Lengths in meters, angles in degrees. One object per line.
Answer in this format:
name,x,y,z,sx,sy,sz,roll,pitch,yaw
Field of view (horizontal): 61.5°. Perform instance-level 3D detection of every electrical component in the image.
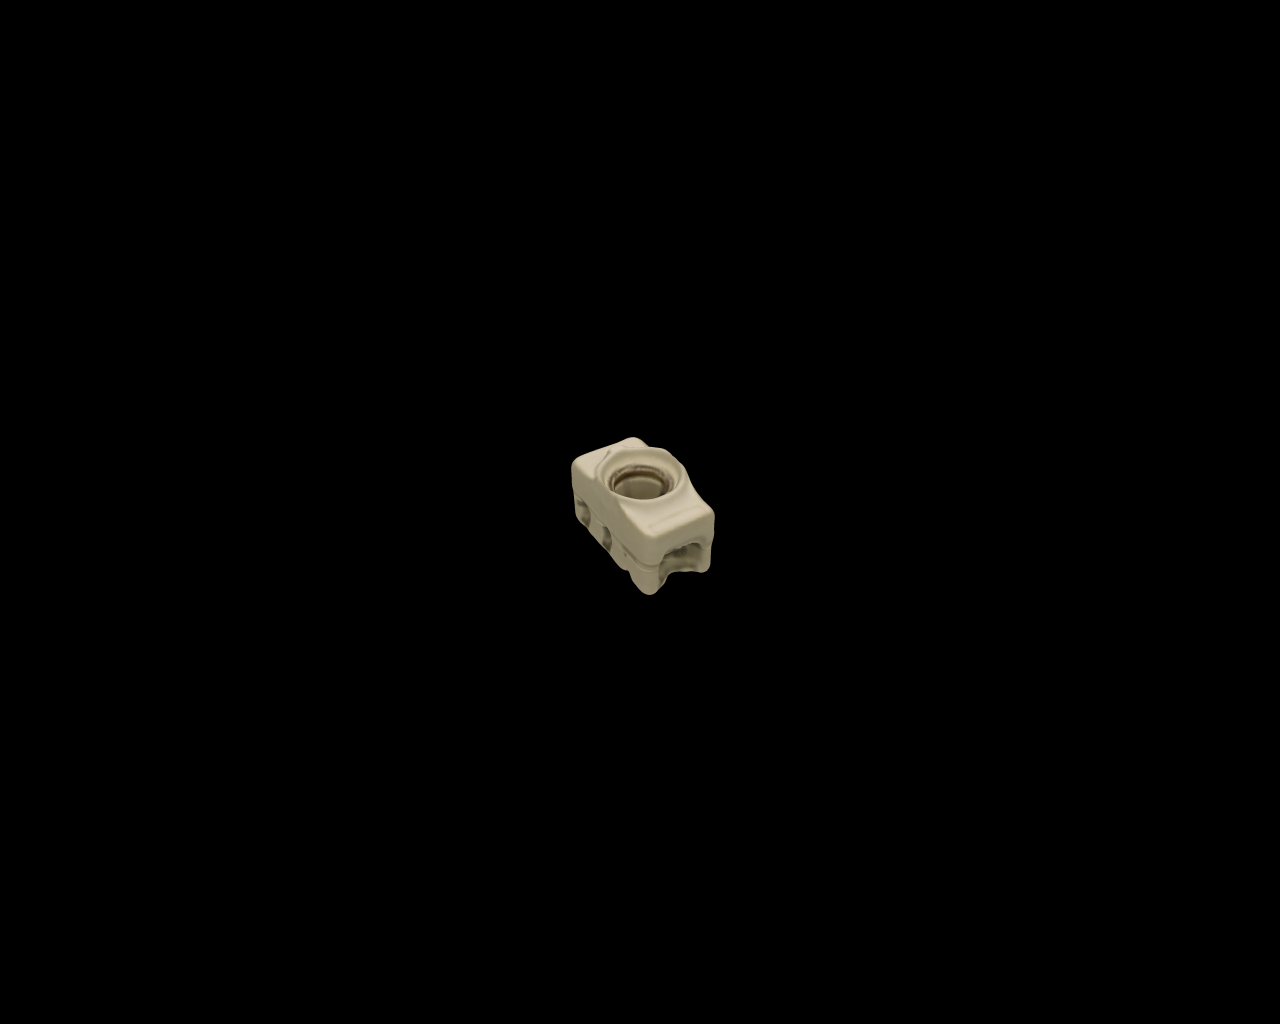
electrical component,0.001,-0.003,0.650,0.050,0.055,0.089,-22,45,-23
